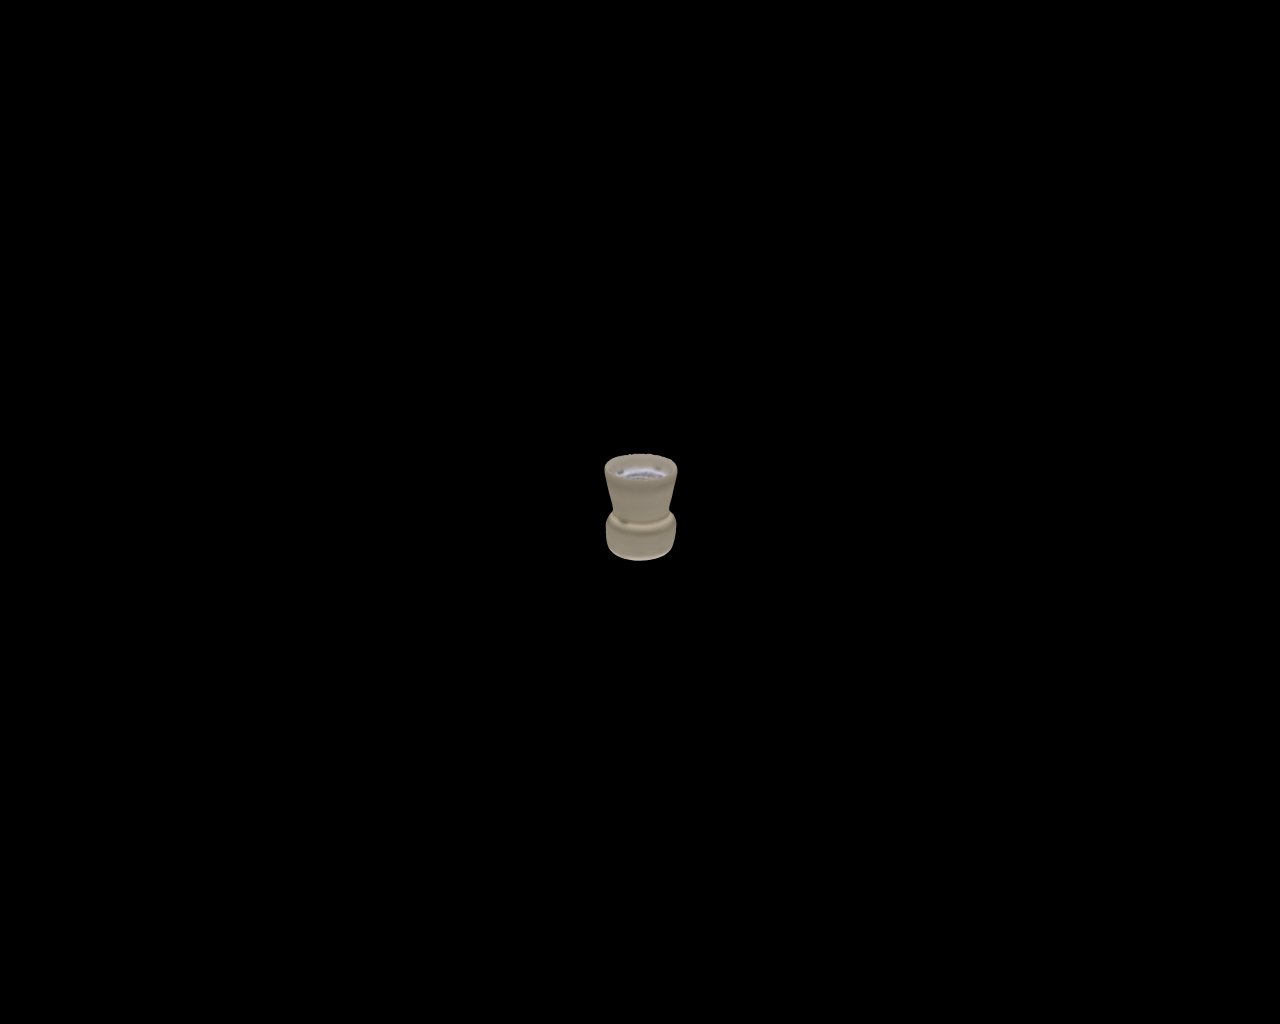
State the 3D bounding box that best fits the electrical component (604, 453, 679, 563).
[{"bbox_3d":[0.001,-0.003,0.650,0.045,0.055,0.045,0,24,0],"label":"electrical component"}]
